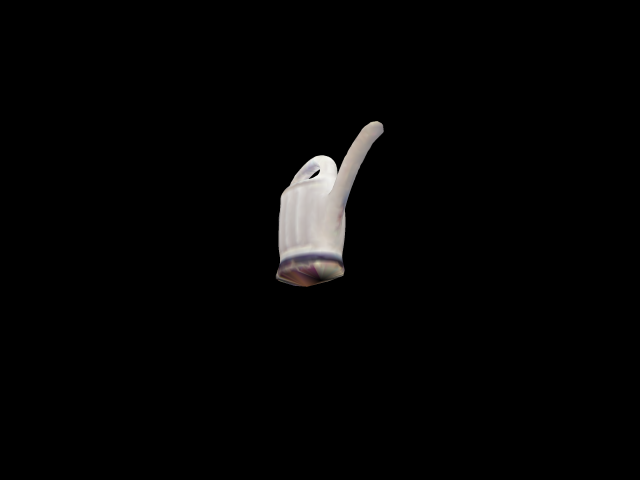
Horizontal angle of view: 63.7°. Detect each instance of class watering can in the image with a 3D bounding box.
[{"bbox_3d":[0.003,-0.043,0.850,0.104,0.227,0.343,8,-18,-25],"label":"watering can"}]
